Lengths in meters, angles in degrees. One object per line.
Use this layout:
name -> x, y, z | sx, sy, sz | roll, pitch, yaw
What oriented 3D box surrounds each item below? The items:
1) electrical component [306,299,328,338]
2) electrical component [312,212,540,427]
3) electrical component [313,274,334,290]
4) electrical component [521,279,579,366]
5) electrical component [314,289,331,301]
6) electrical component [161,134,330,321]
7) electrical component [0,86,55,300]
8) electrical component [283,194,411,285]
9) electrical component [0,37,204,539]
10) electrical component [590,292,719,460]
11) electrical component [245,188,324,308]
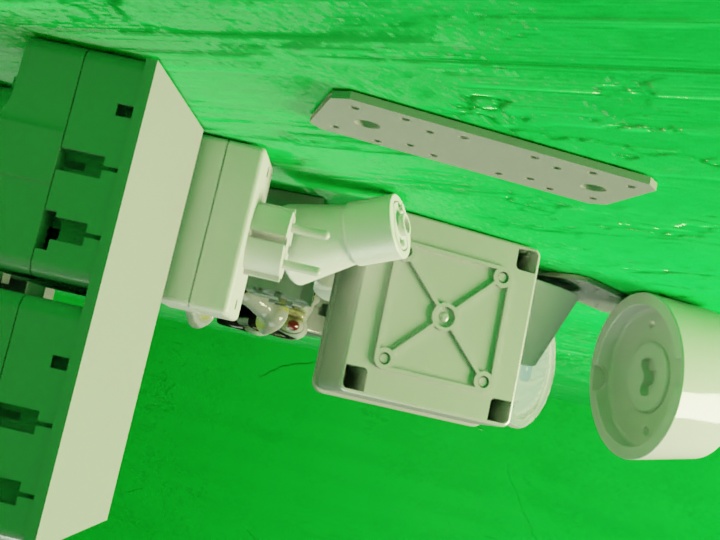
electrical component -> -0.056, 0.029, 1.018 | 0.054, 0.059, 0.095 | 17, 172, -32
electrical component -> 0.039, 0.029, 0.626 | 0.109, 0.108, 0.056 | 15, 171, -17
electrical component -> -0.036, -0.010, 0.715 | 0.045, 0.045, 0.055 | 19, 171, -43
electrical component -> 0.092, 0.022, 0.736 | 0.099, 0.064, 0.099 | 25, -172, -4
electrical component -> 0.000, 0.000, 0.755 | 0.044, 0.044, 0.065 | 18, 167, -39
electrical component -> -0.054, -0.016, 0.535 | 0.076, 0.083, 0.047 | 13, 173, 1
electrical component -> -0.196, -0.030, 0.593 | 0.060, 0.105, 0.186 | 15, 173, -19
electrical component -> -0.006, -0.018, 0.568 | 0.065, 0.044, 0.044 | -9, 166, 18
electrical component -> -0.125, 0.011, 0.448 | 0.060, 0.186, 0.105 | 13, 173, 3
electrical component -> 0.204, 0.072, 0.700 | 0.060, 0.108, 0.108 | 9, 175, -17
electrical component -> -0.044, -0.012, 0.640 | 0.042, 0.063, 0.081 | 12, 174, 10
